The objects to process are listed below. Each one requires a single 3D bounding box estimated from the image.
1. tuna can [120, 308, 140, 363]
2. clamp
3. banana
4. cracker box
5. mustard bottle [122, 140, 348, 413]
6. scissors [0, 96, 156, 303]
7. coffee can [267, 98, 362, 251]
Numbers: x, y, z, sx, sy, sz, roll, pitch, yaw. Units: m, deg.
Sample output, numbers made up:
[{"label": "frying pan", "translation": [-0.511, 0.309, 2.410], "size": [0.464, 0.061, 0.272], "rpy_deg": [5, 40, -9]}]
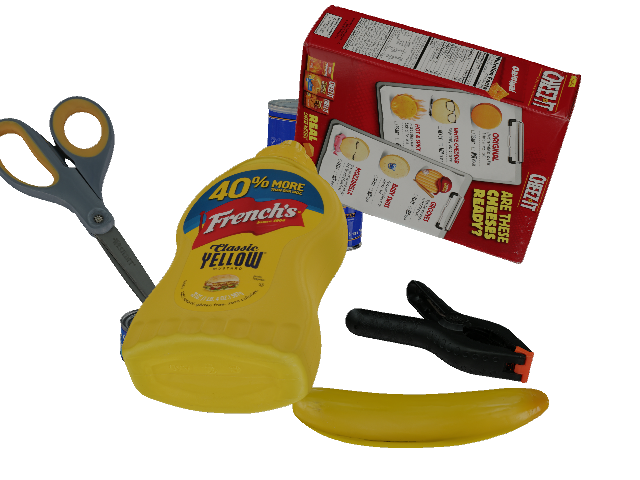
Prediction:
[{"label": "tuna can", "translation": [-0.129, 0.085, 0.916], "size": [0.086, 0.034, 0.086], "rpy_deg": [4, 15, -1]}, {"label": "clamp", "translation": [0.122, 0.082, 0.995], "size": [0.172, 0.039, 0.120], "rpy_deg": [20, 31, 22]}, {"label": "banana", "translation": [0.062, 0.121, 0.765], "size": [0.198, 0.037, 0.069], "rpy_deg": [2, 28, 15]}, {"label": "cracker box", "translation": [0.088, -0.088, 0.883], "size": [0.214, 0.072, 0.164], "rpy_deg": [18, -42, 10]}, {"label": "mustard bottle", "translation": [-0.035, 0.007, 0.591], "size": [0.096, 0.058, 0.191], "rpy_deg": [-2, 40, 16]}, {"label": "scissors", "translation": [-0.144, -0.029, 0.739], "size": [0.202, 0.096, 0.016], "rpy_deg": [38, -25, 13]}, {"label": "coffee can", "translation": [-0.005, -0.067, 1.073], "size": [0.103, 0.140, 0.103], "rpy_deg": [3, 12, -1]}]
